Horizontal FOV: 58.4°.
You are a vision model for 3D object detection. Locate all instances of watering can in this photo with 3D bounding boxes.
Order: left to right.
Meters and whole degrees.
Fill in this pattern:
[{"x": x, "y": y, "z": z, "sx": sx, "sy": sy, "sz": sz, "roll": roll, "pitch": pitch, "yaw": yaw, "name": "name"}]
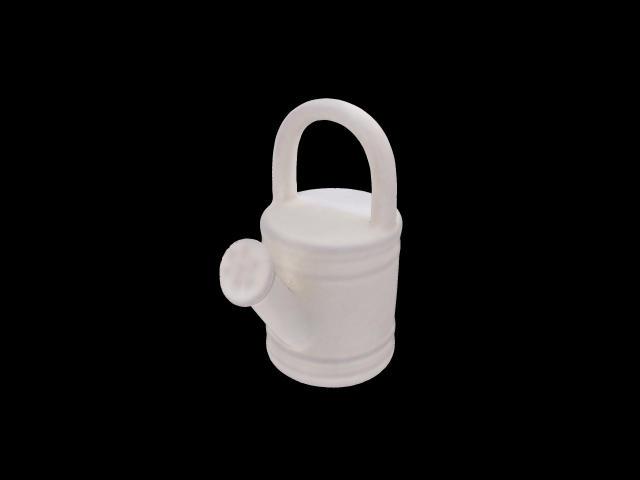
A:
[{"x": 0.006, "y": 0.002, "z": 0.399, "sx": 0.100, "sy": 0.194, "sz": 0.173, "roll": 6, "pitch": 29, "yaw": 12, "name": "watering can"}]
